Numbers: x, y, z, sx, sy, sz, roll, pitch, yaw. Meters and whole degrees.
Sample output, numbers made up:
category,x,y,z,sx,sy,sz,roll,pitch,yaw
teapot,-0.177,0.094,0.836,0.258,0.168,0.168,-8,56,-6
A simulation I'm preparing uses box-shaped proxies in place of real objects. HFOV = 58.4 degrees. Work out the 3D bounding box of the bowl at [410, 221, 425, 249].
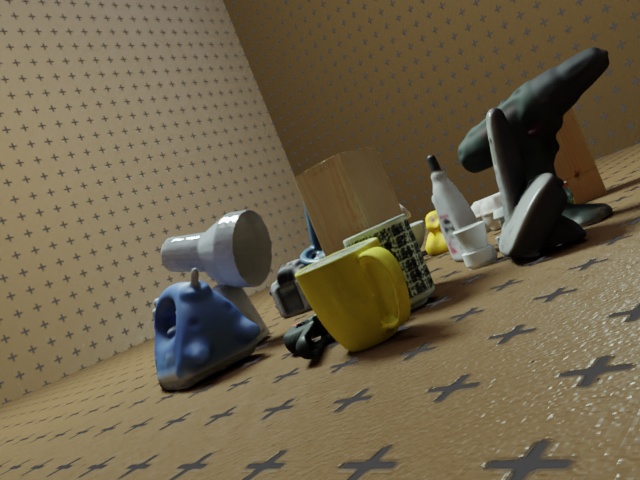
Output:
category,x,y,z,sx,sy,sz,roll,pitch,yaw
bowl,0.178,0.018,1.341,0.167,0.075,0.167,-22,-1,0

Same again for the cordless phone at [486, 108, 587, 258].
category,x,y,z,sx,sy,sz,roll,pitch,yaw
cordless phone,0.234,-0.073,0.689,0.094,0.185,0.148,-22,0,10

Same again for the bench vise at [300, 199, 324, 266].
category,x,y,z,sx,sy,sz,roll,pitch,yaw
bench vise,0.000,0.007,0.943,0.122,0.220,0.207,-22,-1,-36

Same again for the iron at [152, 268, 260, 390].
category,x,y,z,sx,sy,sz,roll,pitch,yaw
iron,-0.196,0.128,0.819,0.119,0.141,0.257,-22,-1,-38

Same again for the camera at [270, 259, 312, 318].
category,x,y,z,sx,sy,sz,roll,pitch,yaw
camera,-0.012,0.079,1.148,0.143,0.101,0.137,-23,-1,32

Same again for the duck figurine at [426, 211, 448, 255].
category,x,y,z,sx,sy,sz,roll,pitch,yaw
duck figurine,0.247,-0.019,1.191,0.077,0.086,0.104,-22,-1,-12

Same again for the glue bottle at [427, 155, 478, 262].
category,x,y,z,sx,sy,sz,roll,pitch,yaw
glue bottle,0.203,-0.052,0.892,0.037,0.173,0.078,-22,0,-16

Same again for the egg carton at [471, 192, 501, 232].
category,x,y,z,sx,sy,sz,roll,pitch,yaw
egg carton,0.395,-0.070,1.212,0.150,0.069,0.107,-22,-1,-14

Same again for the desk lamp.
category,x,y,z,sx,sy,sz,roll,pitch,yaw
desk lamp,-0.160,0.075,0.923,0.202,0.213,0.118,-22,0,25

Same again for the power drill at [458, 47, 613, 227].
category,x,y,z,sx,sy,sz,roll,pitch,yaw
power drill,0.309,-0.115,0.777,0.229,0.208,0.076,-23,-1,42

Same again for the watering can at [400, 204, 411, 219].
category,x,y,z,sx,sy,sz,roll,pitch,yaw
watering can,0.102,-0.018,1.177,0.173,0.194,0.100,-22,0,-22

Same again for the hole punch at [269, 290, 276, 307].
category,x,y,z,sx,sy,sz,roll,pitch,yaw
hole punch,-0.077,0.115,1.449,0.101,0.091,0.108,-22,-1,-27
